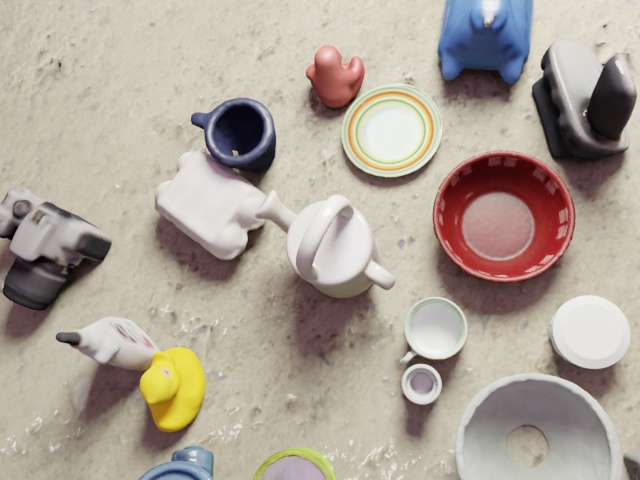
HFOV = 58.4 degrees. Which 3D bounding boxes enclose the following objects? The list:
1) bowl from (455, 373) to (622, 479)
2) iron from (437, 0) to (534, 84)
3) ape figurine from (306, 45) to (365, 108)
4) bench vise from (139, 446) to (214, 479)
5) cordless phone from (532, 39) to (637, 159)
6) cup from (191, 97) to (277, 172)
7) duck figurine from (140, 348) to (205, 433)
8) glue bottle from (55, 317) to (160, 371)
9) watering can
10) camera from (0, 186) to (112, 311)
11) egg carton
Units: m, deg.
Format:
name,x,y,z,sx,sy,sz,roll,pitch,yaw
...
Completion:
name,x,y,z,sx,sy,sz,roll,pitch,yaw
bowl,0.230,0.230,0.626,0.167,0.075,0.167,-2,77,10
iron,0.216,-0.335,0.717,0.118,0.141,0.258,6,79,12
ape figurine,0.017,-0.223,0.755,0.077,0.092,0.076,11,80,13
bench vise,-0.153,0.334,0.598,0.121,0.220,0.207,-24,74,5
cordless phone,0.309,-0.179,0.643,0.094,0.185,0.147,-17,75,7
cup,-0.106,-0.131,0.756,0.117,0.095,0.092,19,82,14
duck figurine,-0.191,0.185,0.707,0.077,0.086,0.104,-1,78,10
glue bottle,-0.259,0.123,0.688,0.078,0.173,0.037,37,87,16
watering can,0.005,0.004,0.655,0.172,0.194,0.101,9,80,12
camera,-0.384,0.015,0.773,0.143,0.101,0.137,26,84,15
egg carton,-0.142,-0.048,0.758,0.150,0.069,0.107,35,86,15
